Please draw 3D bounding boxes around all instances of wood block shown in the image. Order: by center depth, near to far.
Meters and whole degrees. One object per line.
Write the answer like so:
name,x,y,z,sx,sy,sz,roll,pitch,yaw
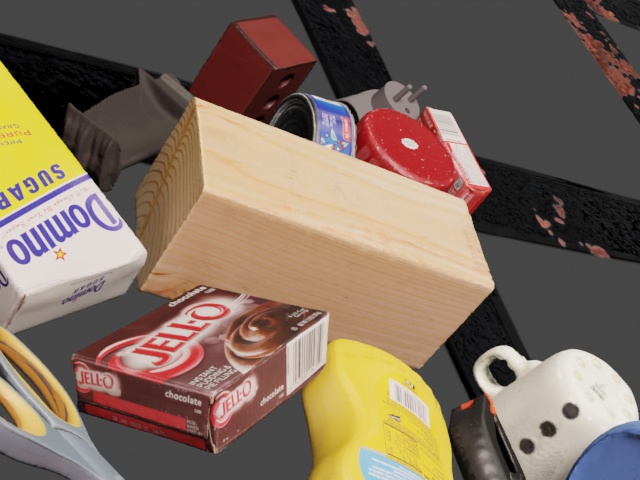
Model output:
wood block,-0.005,0.001,0.680,0.205,0.091,0.090,18,38,-26

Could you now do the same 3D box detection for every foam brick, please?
foam brick,-0.052,-0.119,0.786,0.051,0.078,0.052,49,37,13

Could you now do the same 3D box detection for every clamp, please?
clamp,0.104,0.155,0.619,0.120,0.039,0.171,58,10,-46

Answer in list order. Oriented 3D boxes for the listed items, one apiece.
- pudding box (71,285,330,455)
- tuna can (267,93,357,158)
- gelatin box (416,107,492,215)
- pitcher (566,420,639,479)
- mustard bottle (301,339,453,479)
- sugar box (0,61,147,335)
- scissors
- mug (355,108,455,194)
pudding box,-0.060,0.064,0.565,0.090,0.039,0.113,11,21,29
tuna can,-0.011,-0.059,0.747,0.033,0.086,0.086,13,42,-29
gelatin box,0.087,-0.047,0.834,0.030,0.073,0.089,8,45,-35
pitcher,0.261,0.196,0.659,0.242,0.149,0.145,26,47,-23
mustard bottle,0.035,0.139,0.558,0.096,0.058,0.191,40,22,-23
sugar box,-0.183,-0.035,0.597,0.176,0.048,0.093,48,35,15
scissors,-0.107,0.116,0.494,0.202,0.016,0.096,48,7,14
mug,0.054,-0.033,0.779,0.117,0.082,0.093,42,34,5
